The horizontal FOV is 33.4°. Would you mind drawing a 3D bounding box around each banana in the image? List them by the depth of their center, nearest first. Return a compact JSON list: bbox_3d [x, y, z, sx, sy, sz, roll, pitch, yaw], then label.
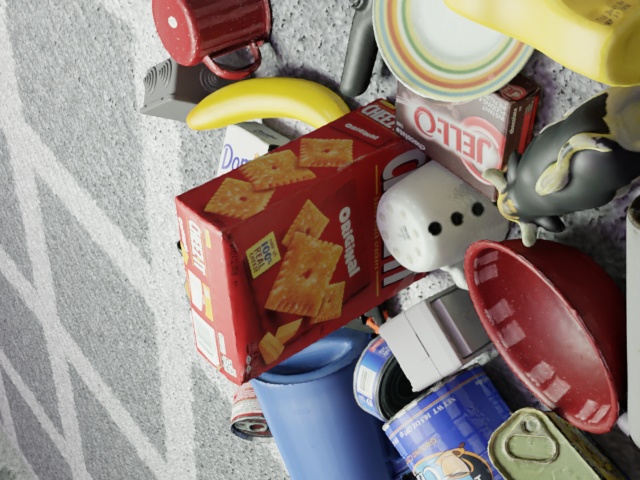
[{"bbox_3d":[-0.040,-0.118,0.978,0.198,0.069,0.037,17,163,35],"label":"banana"}]

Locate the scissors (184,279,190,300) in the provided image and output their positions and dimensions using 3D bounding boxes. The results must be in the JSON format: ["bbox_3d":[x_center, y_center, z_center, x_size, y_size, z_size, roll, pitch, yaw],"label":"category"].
[{"bbox_3d":[-0.103,0.065,1.176,0.096,0.016,0.202,62,148,6],"label":"scissors"}]

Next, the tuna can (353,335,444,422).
[{"bbox_3d":[0.074,0.127,0.981,0.034,0.086,0.086,23,132,50],"label":"tuna can"}]

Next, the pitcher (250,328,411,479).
[{"bbox_3d":[0.026,0.205,1.101,0.149,0.145,0.243,41,151,62],"label":"pitcher"}]

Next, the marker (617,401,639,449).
[{"bbox_3d":[0.245,0.152,0.779,0.121,0.020,0.020,47,148,29],"label":"marker"}]

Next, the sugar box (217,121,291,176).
[{"bbox_3d":[-0.071,-0.023,1.078,0.093,0.048,0.176,31,118,42],"label":"sugar box"}]

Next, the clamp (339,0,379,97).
[{"bbox_3d":[0.040,-0.184,0.828,0.172,0.039,0.120,-16,101,62],"label":"clamp"}]

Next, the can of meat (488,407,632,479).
[{"bbox_3d":[0.188,0.177,0.817,0.057,0.083,0.102,-48,64,16],"label":"can of meat"}]

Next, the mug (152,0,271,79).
[{"bbox_3d":[-0.099,-0.203,1.003,0.117,0.081,0.093,62,152,4],"label":"mug"}]

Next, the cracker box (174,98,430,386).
[{"bbox_3d":[-0.006,0.001,0.874,0.072,0.213,0.164,36,142,39],"label":"cracker box"}]

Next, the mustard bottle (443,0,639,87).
[{"bbox_3d":[0.129,-0.154,0.638,0.192,0.096,0.058,37,143,40],"label":"mustard bottle"}]

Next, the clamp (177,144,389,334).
[{"bbox_3d":[-0.013,0.012,1.003,0.210,0.036,0.165,33,128,-8],"label":"clamp"}]

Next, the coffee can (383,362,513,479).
[{"bbox_3d":[0.134,0.191,0.913,0.140,0.102,0.103,56,151,15],"label":"coffee can"}]

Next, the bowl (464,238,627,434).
[{"bbox_3d":[0.174,0.056,0.762,0.162,0.055,0.162,52,164,21],"label":"bowl"}]

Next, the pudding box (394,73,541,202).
[{"bbox_3d":[0.106,-0.095,0.789,0.114,0.039,0.090,41,145,36],"label":"pudding box"}]

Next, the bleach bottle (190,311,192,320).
[{"bbox_3d":[-0.078,0.052,1.206,0.102,0.068,0.251,55,149,17],"label":"bleach bottle"}]

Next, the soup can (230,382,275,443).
[{"bbox_3d":[-0.063,0.167,1.197,0.069,0.068,0.102,113,164,-56],"label":"soup can"}]
